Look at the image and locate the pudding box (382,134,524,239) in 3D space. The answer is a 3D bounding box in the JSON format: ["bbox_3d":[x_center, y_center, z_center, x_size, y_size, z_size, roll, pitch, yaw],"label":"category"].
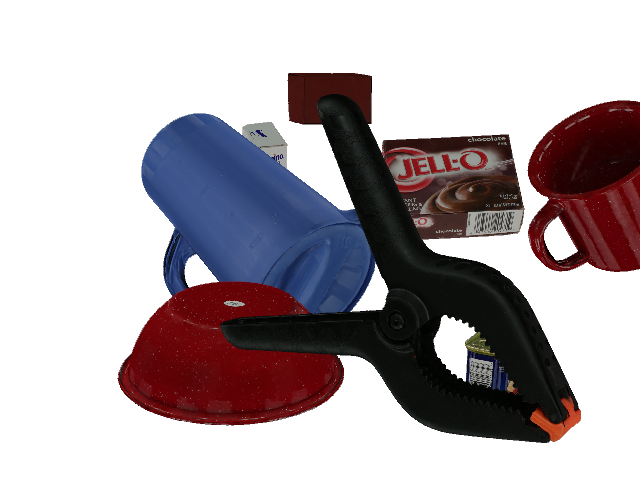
[{"bbox_3d":[0.110,-0.046,0.907,0.113,0.090,0.039,-1,-40,-1],"label":"pudding box"}]

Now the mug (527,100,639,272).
[{"bbox_3d":[0.189,-0.025,0.715,0.117,0.081,0.093,-42,33,-9],"label":"mug"}]

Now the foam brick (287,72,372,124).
[{"bbox_3d":[0.010,-0.149,1.119,0.078,0.051,0.053,-3,12,-18],"label":"foam brick"}]

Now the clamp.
[{"bbox_3d":[0.048,0.029,0.566,0.210,0.165,0.036,29,24,26],"label":"clamp"}]

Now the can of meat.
[{"bbox_3d":[0.199,0.148,1.196,0.058,0.084,0.101,9,14,26],"label":"can of meat"}]

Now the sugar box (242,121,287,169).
[{"bbox_3d":[-0.068,-0.050,1.329,0.048,0.176,0.093,-9,25,-12],"label":"sugar box"}]

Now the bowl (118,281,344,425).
[{"bbox_3d":[-0.062,0.070,0.757,0.162,0.055,0.162,1,18,-1],"label":"bowl"}]

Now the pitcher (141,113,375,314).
[{"bbox_3d":[-0.077,-0.014,1.013,0.148,0.145,0.243,-11,39,-37],"label":"pitcher"}]
